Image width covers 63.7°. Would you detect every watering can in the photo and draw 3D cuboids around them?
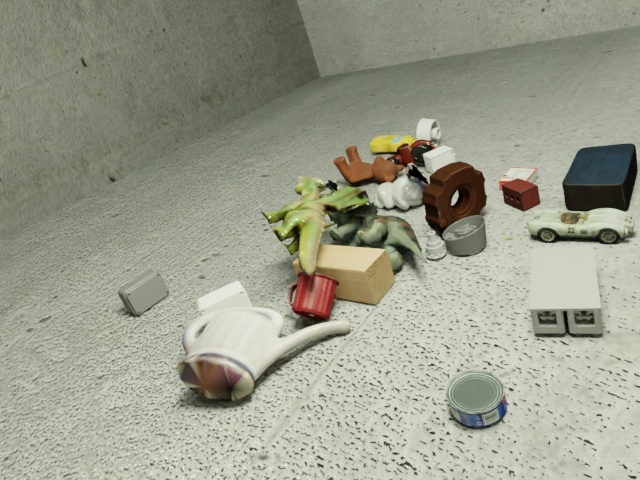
[{"bbox_3d":[-0.128,0.210,1.011,0.347,0.102,0.229,1,31,18],"label":"watering can"}]

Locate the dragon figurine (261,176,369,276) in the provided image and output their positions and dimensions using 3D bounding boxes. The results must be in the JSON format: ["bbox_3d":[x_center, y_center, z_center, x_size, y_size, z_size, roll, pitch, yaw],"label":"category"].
[{"bbox_3d":[0.004,-0.061,1.211,0.244,0.120,0.417,-32,32,-7],"label":"dragon figurine"}]

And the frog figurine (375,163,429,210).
[{"bbox_3d":[0.232,-0.131,1.476,0.157,0.122,0.140,-48,21,28],"label":"frog figurine"}]
